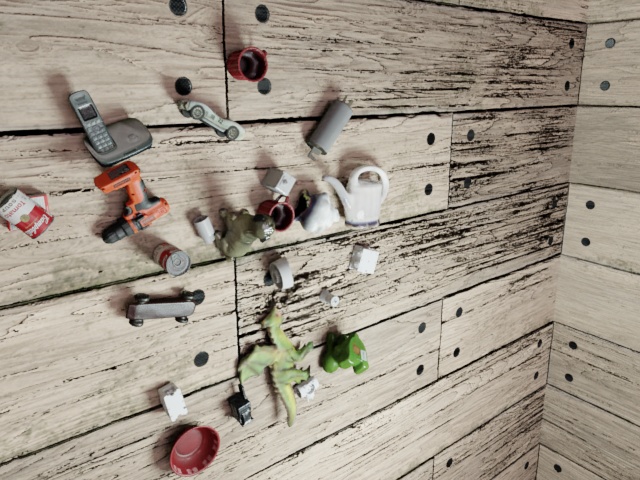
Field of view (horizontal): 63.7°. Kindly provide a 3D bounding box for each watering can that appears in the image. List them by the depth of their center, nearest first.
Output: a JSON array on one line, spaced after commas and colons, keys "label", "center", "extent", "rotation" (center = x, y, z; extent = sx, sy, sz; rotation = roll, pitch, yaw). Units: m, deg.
[{"label": "watering can", "center": [0.120, -0.139, 1.739], "extent": [0.350, 0.104, 0.222], "rotation": [-12, 109, -45]}]

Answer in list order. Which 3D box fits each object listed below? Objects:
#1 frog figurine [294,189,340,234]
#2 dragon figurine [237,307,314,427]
[{"label": "frog figurine", "center": [0.005, -0.084, 1.664], "extent": [0.158, 0.121, 0.139], "rotation": [22, 69, -29]}, {"label": "dragon figurine", "center": [-0.155, 0.424, 1.689], "extent": [0.242, 0.123, 0.409], "rotation": [9, 93, -21]}]
